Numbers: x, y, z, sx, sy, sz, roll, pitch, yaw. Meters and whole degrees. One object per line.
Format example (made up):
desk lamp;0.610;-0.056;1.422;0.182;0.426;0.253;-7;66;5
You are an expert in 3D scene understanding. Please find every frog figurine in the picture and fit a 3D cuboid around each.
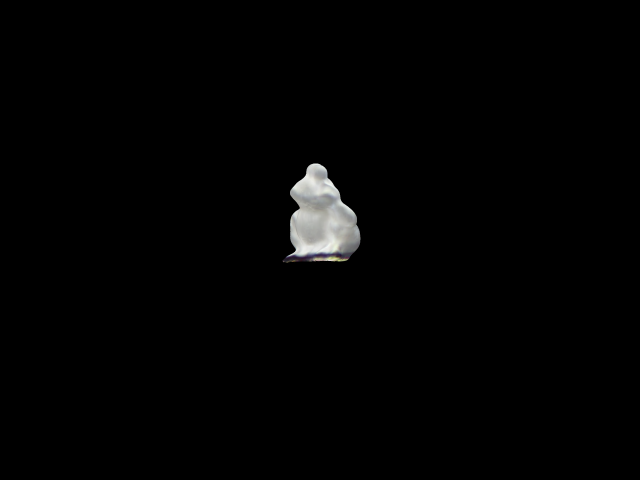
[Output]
frog figurine;0.003;-0.043;0.850;0.123;0.160;0.137;3;-6;-29
